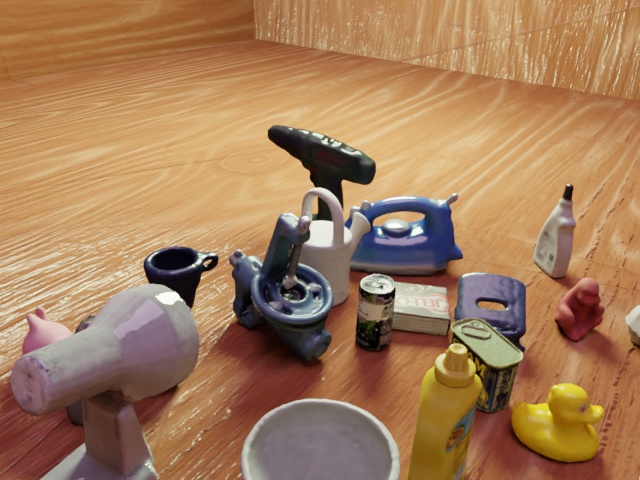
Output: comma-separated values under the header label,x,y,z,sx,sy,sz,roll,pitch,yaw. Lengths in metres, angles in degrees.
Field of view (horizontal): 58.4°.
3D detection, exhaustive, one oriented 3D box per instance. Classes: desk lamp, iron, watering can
label,x,y,z,sx,sy,sz,roll,pitch,yaw
desk lamp,-0.223,0.173,0.595,0.117,0.214,0.204,16,31,24
iron,0.134,-0.022,1.061,0.258,0.141,0.118,0,28,-5
watering can,0.007,0.003,0.950,0.100,0.194,0.173,17,32,25

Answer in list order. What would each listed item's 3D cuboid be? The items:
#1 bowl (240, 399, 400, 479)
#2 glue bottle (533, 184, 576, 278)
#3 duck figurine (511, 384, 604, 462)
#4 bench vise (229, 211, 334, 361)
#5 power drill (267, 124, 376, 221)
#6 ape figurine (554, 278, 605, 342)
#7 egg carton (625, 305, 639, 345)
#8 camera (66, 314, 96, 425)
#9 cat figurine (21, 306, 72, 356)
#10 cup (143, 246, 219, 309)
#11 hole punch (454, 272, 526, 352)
label,x,y,z,sx,sy,sz,roll,pitch,yaw
bowl,0.000,0.253,0.609,0.167,0.075,0.167,2,28,-1
glue bottle,0.439,-0.021,1.050,0.037,0.173,0.078,-4,29,-11
duck figurine,0.291,0.212,0.697,0.104,0.086,0.078,12,30,18
bench vise,-0.071,0.050,0.829,0.206,0.220,0.122,16,31,24
power drill,-0.003,-0.117,1.157,0.229,0.208,0.076,12,30,18
ape figurine,0.413,0.102,0.904,0.078,0.092,0.076,2,28,0
egg carton,0.537,0.149,0.851,0.107,0.069,0.150,-7,30,-16
camera,-0.248,0.154,0.747,0.137,0.101,0.143,1,28,-2
cat figurine,-0.358,0.137,0.752,0.067,0.118,0.127,-12,31,-25
cup,-0.218,0.067,0.918,0.118,0.095,0.091,-13,32,-26
hole punch,0.262,0.111,0.876,0.108,0.091,0.101,7,29,8
